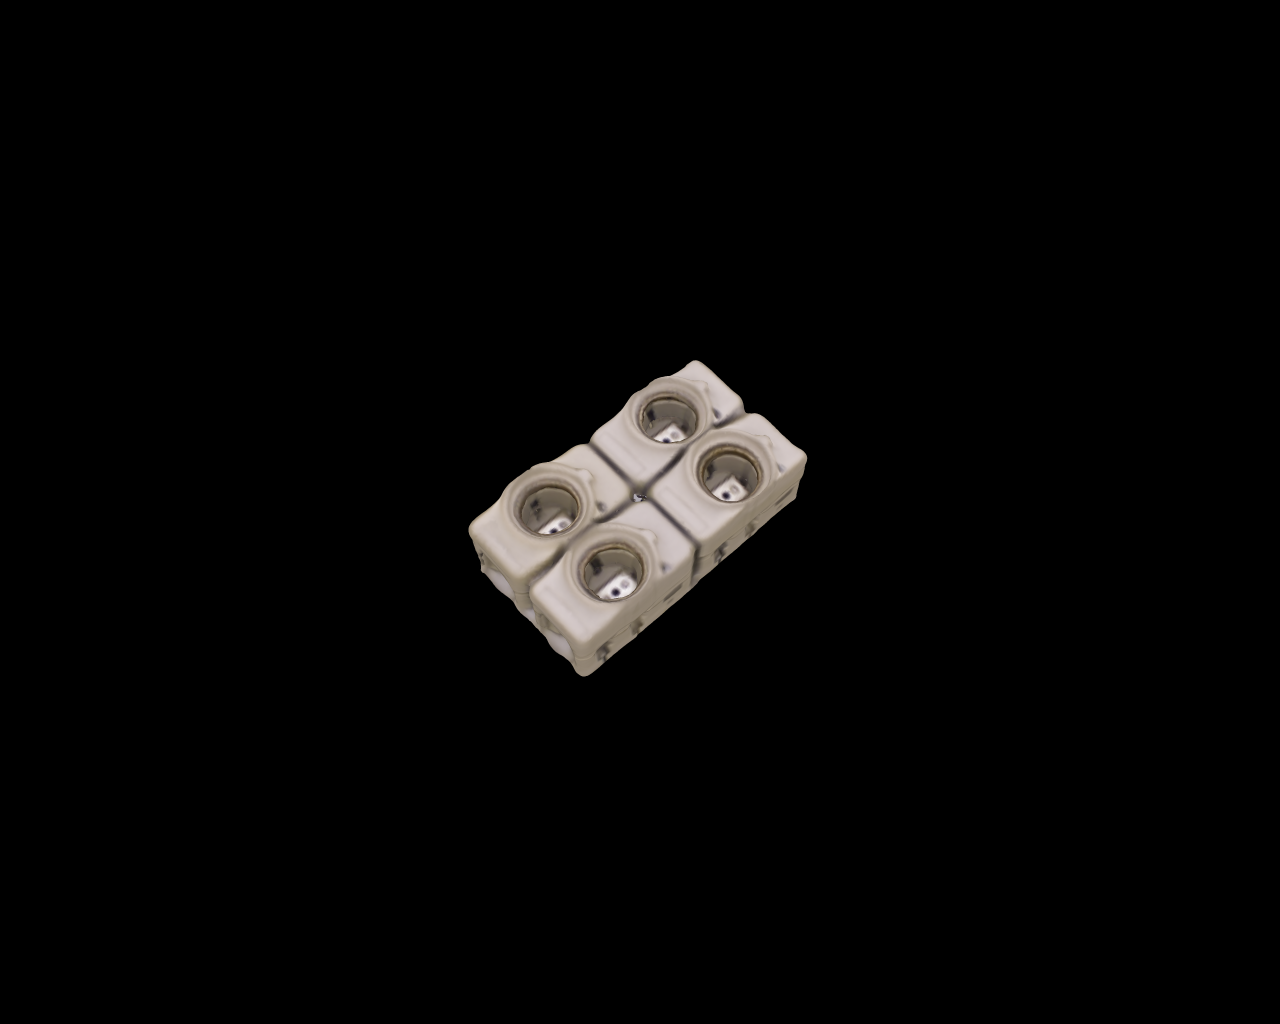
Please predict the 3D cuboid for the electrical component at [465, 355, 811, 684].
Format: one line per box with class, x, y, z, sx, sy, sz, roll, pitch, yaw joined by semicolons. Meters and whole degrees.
electrical component;0.001;-0.003;0.650;0.186;0.105;0.060;-38;-21;-18
